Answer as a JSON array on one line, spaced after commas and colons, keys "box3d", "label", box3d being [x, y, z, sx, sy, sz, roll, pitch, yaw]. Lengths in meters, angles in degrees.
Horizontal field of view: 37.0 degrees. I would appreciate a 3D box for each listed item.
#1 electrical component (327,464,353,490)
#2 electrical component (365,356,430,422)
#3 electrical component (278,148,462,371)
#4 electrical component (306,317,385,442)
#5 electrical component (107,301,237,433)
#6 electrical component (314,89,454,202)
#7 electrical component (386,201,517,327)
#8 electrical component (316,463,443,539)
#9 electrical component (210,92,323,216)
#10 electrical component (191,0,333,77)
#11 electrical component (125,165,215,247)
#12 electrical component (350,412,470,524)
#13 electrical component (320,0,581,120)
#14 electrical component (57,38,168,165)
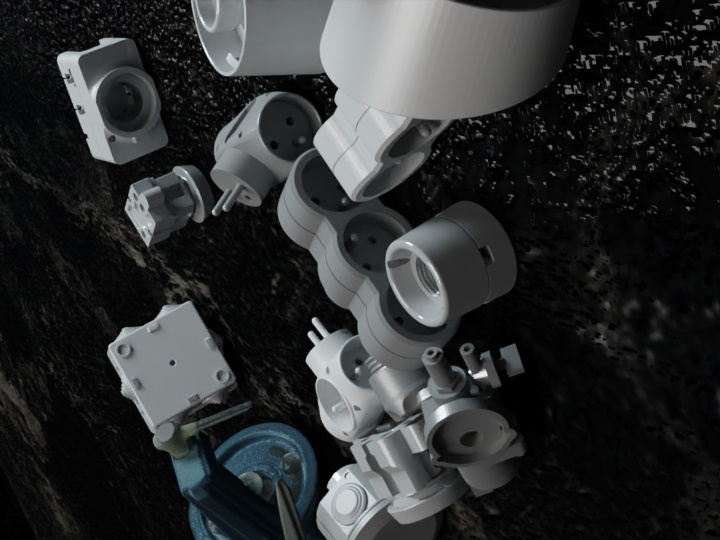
[{"box3d": [0.001, 0.175, 0.815, 0.046, 0.040, 0.040, 43, 148, 43], "label": "electrical component"}, {"box3d": [0.024, 0.058, 0.664, 0.062, 0.043, 0.043, 58, 153, 12], "label": "electrical component"}, {"box3d": [0.000, 0.000, 0.641, 0.138, 0.052, 0.073, 55, 152, 14], "label": "electrical component"}, {"box3d": [-0.011, 0.067, 0.729, 0.079, 0.044, 0.077, 51, 151, 20], "label": "electrical component"}, {"box3d": [-0.167, 0.085, 0.957, 0.099, 0.100, 0.048, 59, 165, 5], "label": "electrical component"}, {"box3d": [0.010, -0.097, 0.535, 0.073, 0.052, 0.138, 56, 153, 11], "label": "electrical component"}, {"box3d": [0.047, -0.002, 0.564, 0.055, 0.047, 0.055, 41, 146, 35], "label": "electrical component"}, {"box3d": [0.014, 0.174, 0.748, 0.051, 0.080, 0.080, 41, 147, 44], "label": "electrical component"}, {"box3d": [-0.067, -0.067, 0.671, 0.043, 0.079, 0.077, 38, 159, -19], "label": "electrical component"}, {"box3d": [-0.057, -0.157, 0.610, 0.099, 0.064, 0.099, 41, 137, 53], "label": "electrical component"}, {"box3d": [-0.149, -0.053, 0.844, 0.048, 0.055, 0.066, 57, 152, 10], "label": "electrical component"}, {"box3d": [0.035, 0.125, 0.689, 0.078, 0.058, 0.057, -29, 89, 56], "label": "electrical component"}, {"box3d": [0.038, -0.107, 0.430, 0.099, 0.099, 0.064, 47, 143, 27], "label": "electrical component"}, {"box3d": [-0.194, -0.134, 0.854, 0.056, 0.050, 0.089, 18, 130, 54], "label": "electrical component"}]
